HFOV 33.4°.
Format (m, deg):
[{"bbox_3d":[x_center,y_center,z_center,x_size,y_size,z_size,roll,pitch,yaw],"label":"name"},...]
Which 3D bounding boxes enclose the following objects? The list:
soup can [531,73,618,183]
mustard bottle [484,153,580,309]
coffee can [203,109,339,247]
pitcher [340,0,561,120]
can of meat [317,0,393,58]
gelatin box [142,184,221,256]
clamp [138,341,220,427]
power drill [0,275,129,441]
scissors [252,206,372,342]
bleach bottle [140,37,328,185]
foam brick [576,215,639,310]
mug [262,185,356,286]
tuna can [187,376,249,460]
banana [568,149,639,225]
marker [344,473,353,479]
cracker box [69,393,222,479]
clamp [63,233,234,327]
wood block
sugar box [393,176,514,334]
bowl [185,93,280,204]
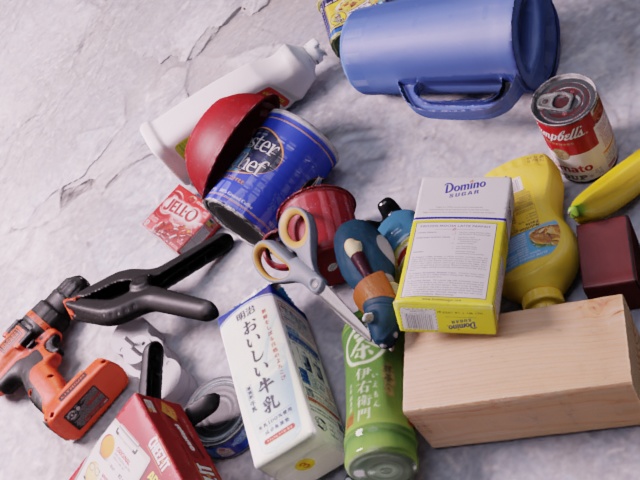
[{"bbox_3d":[0.266,-0.115,1.108,0.069,0.102,0.068,-16,50,20],"label":"soup can"},{"bbox_3d":[0.212,0.007,1.079,0.096,0.058,0.191,-26,47,25],"label":"mustard bottle"},{"bbox_3d":[-0.058,-0.070,1.268,0.103,0.102,0.140,23,71,40],"label":"coffee can"},{"bbox_3d":[0.145,-0.222,1.247,0.243,0.145,0.149,1,19,35],"label":"pitcher"},{"bbox_3d":[0.054,-0.293,1.399,0.102,0.057,0.084,-24,50,14],"label":"can of meat"},{"bbox_3d":[-0.174,-0.023,1.351,0.073,0.030,0.089,-48,47,-9],"label":"gelatin box"},{"bbox_3d":[-0.184,0.197,1.150,0.171,0.039,0.120,-54,49,12],"label":"clamp"},{"bbox_3d":[-0.313,0.143,1.295,0.188,0.057,0.184,29,75,43],"label":"power drill"},{"bbox_3d":[0.001,0.027,1.110,0.202,0.016,0.096,24,92,44],"label":"scissors"},{"bbox_3d":[-0.102,-0.179,1.374,0.251,0.102,0.068,-36,51,4],"label":"bleach bottle"},{"bbox_3d":[0.282,0.025,1.031,0.051,0.053,0.078,-13,50,22],"label":"foam brick"},{"bbox_3d":[-0.008,0.001,1.191,0.117,0.093,0.081,-14,54,0],"label":"mug"},{"bbox_3d":[-0.104,0.190,1.149,0.086,0.033,0.086,-16,51,20],"label":"tuna can"},{"bbox_3d":[0.321,-0.068,1.070,0.197,0.070,0.037,-36,90,-10],"label":"banana"},{"bbox_3d":[0.024,0.251,1.039,0.020,0.020,0.121,12,64,36],"label":"marker"},{"bbox_3d":[-0.188,0.288,1.059,0.214,0.072,0.164,-52,47,15],"label":"cracker box"},{"bbox_3d":[-0.200,0.054,1.266,0.210,0.036,0.164,-10,30,17],"label":"clamp"},{"bbox_3d":[0.189,0.125,0.986,0.206,0.090,0.091,-12,52,23],"label":"wood block"},{"bbox_3d":[0.132,0.011,1.022,0.093,0.048,0.176,1,42,17],"label":"sugar box"},{"bbox_3d":[-0.115,-0.121,1.297,0.055,0.162,0.162,33,75,10],"label":"bowl"}]
